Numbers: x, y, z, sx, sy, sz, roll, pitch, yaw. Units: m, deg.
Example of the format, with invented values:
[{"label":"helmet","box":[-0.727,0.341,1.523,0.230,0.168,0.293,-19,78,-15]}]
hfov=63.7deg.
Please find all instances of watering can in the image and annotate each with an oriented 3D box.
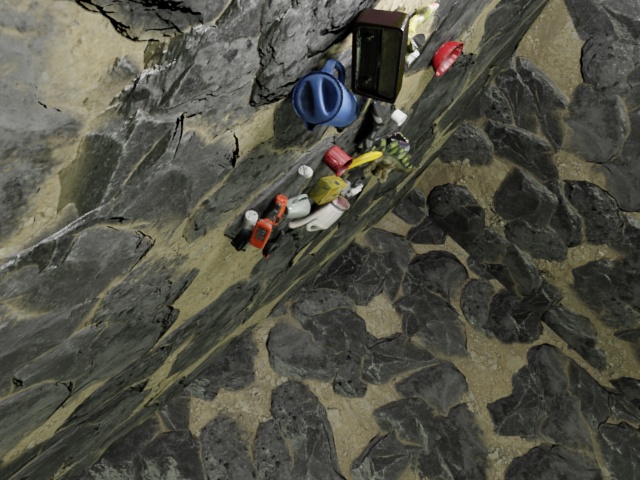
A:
[{"label":"watering can","box":[0.007,-0.117,2.320,0.222,0.105,0.348,-45,163,20]}]

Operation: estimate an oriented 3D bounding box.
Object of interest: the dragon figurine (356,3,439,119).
[{"label":"dragon figurine","box":[0.221,-0.532,1.525,0.407,0.122,0.244,-56,176,10]}]

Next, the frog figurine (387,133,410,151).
[{"label":"frog figurine","box":[0.356,-0.425,2.480,0.140,0.123,0.156,-63,175,-54]}]
